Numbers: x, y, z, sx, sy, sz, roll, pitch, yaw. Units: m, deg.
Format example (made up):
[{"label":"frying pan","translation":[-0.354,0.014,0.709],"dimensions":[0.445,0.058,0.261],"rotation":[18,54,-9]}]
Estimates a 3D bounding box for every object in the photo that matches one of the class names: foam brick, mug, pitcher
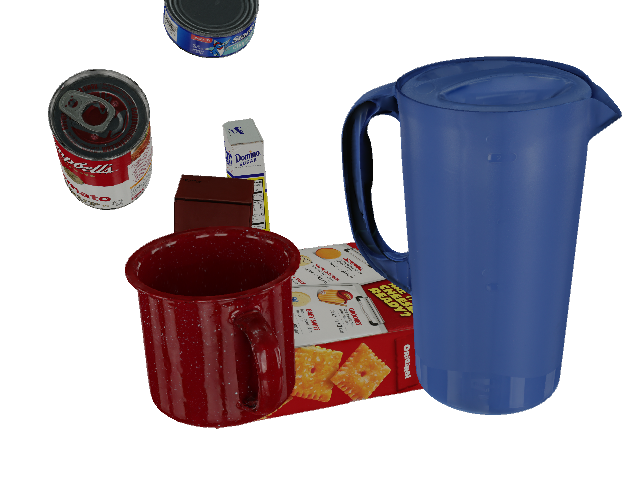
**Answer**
[{"label":"foam brick","translation":[-0.107,-0.031,1.084],"dimensions":[0.078,0.051,0.053],"rotation":[4,30,0]},{"label":"mug","translation":[-0.049,0.051,0.569],"dimensions":[0.093,0.081,0.117],"rotation":[-15,27,-26]},{"label":"pitcher","translation":[0.111,-0.003,0.763],"dimensions":[0.144,0.243,0.149],"rotation":[-16,28,-28]}]

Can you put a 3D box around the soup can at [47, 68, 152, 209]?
[{"label":"soup can","translation":[-0.156,-0.070,0.767],"dimensions":[0.068,0.068,0.102],"rotation":[0,-18,-8]}]

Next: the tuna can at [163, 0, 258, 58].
[{"label":"tuna can","translation":[-0.101,-0.208,0.976],"dimensions":[0.086,0.086,0.034],"rotation":[0,-32,-11]}]

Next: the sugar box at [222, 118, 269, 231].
[{"label":"sugar box","translation":[-0.091,-0.052,1.318],"dimensions":[0.048,0.176,0.093],"rotation":[-10,24,-8]}]

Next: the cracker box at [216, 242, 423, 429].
[{"label":"cracker box","translation":[-0.013,0.074,0.911],"dimensions":[0.213,0.072,0.164],"rotation":[-7,28,-22]}]
